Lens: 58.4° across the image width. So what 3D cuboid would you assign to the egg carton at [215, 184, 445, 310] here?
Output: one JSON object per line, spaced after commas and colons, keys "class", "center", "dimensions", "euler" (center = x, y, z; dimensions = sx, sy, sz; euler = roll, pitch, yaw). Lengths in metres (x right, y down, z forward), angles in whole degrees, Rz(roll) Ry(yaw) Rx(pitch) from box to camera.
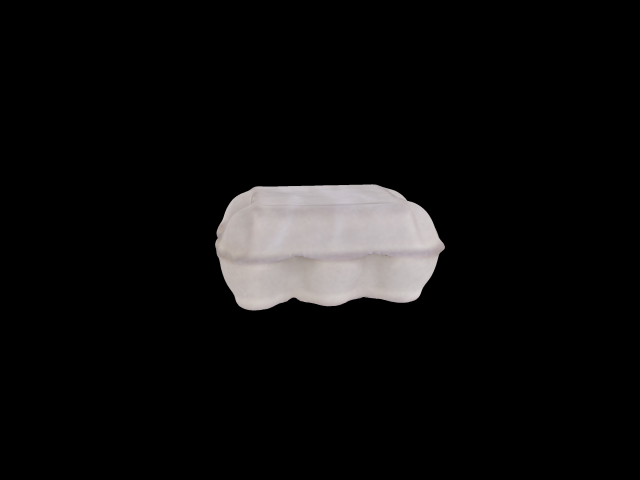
{"class": "egg carton", "center": [0.004, 0.001, 0.400], "dimensions": [0.150, 0.069, 0.107], "euler": [-3, 15, -9]}
